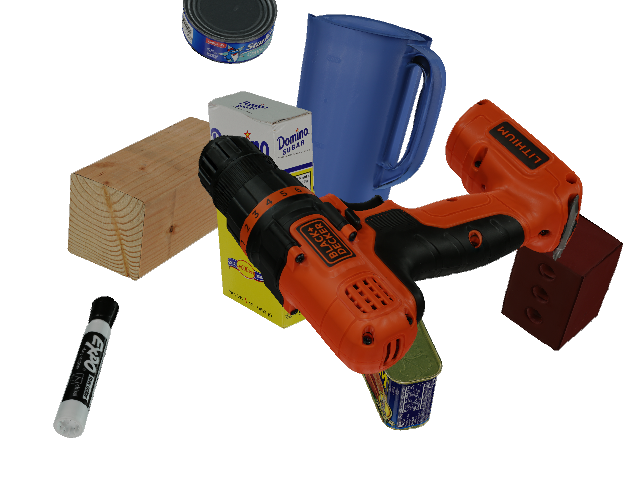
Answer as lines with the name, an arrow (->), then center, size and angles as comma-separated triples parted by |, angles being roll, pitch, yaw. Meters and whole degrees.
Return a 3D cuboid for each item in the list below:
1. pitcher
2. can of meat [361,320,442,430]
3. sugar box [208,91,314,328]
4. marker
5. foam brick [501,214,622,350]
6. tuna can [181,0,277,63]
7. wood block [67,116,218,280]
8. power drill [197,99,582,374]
pitcher -> 0.038, -0.113, 1.139 | 0.145, 0.243, 0.149 | 9, 17, -5
can of meat -> 0.078, 0.127, 1.069 | 0.057, 0.084, 0.102 | -10, 45, -13
sugar box -> -0.047, -0.026, 0.873 | 0.048, 0.176, 0.093 | -22, 29, -34
marker -> -0.152, 0.079, 0.701 | 0.020, 0.020, 0.121 | 0, 37, 3
foam brick -> 0.169, 0.027, 0.751 | 0.051, 0.078, 0.053 | -32, 54, -32
tuna can -> -0.084, -0.203, 0.977 | 0.086, 0.086, 0.034 | 0, -32, -11
wood block -> -0.162, -0.050, 1.118 | 0.090, 0.091, 0.205 | 21, 30, 20
power drill -> 0.042, -0.021, 0.625 | 0.187, 0.057, 0.185 | -23, 53, -25
